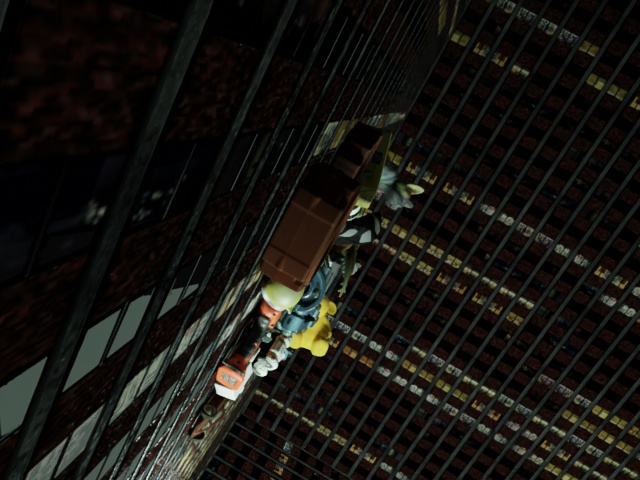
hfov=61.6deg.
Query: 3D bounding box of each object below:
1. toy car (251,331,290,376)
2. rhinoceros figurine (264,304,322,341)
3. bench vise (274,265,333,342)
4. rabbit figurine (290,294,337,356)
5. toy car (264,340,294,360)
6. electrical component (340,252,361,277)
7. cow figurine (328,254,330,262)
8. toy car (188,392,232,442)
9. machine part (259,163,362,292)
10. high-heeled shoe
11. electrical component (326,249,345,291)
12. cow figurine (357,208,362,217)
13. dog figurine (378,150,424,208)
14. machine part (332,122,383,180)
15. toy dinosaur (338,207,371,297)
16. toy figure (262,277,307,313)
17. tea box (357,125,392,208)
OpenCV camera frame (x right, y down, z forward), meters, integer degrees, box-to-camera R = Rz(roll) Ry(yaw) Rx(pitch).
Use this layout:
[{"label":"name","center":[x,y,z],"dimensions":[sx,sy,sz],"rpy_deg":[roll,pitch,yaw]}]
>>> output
[{"label":"toy car","center":[-0.116,0.265,1.234],"dimensions":[0.073,0.056,0.201],"rpy_deg":[-59,-175,-28]},{"label":"rhinoceros figurine","center":[-0.080,0.197,1.434],"dimensions":[0.190,0.112,0.073],"rpy_deg":[-49,-161,11]},{"label":"bench vise","center":[-0.064,0.140,1.276],"dimensions":[0.223,0.129,0.240],"rpy_deg":[-52,157,7]},{"label":"rabbit figurine","center":[-0.007,0.222,1.542],"dimensions":[0.162,0.122,0.173],"rpy_deg":[-40,142,-60]},{"label":"toy car","center":[-0.122,0.275,1.601],"dimensions":[0.162,0.103,0.109],"rpy_deg":[-58,134,-50]},{"label":"electrical component","center":[0.091,0.074,1.727],"dimensions":[0.102,0.045,0.078],"rpy_deg":[-21,-138,56]},{"label":"cow figurine","center":[0.014,-0.024,1.248],"dimensions":[0.127,0.085,0.194],"rpy_deg":[-55,170,-41]},{"label":"toy car","center":[-0.237,0.382,1.228],"dimensions":[0.089,0.053,0.202],"rpy_deg":[-58,178,18]},{"label":"machine part","center":[-0.010,-0.023,0.909],"dimensions":[0.201,0.087,0.201],"rpy_deg":[-61,175,13]},{"label":"high-heeled shoe","center":[0.050,-0.047,1.133],"dimensions":[0.249,0.086,0.145],"rpy_deg":[-41,126,-43]},{"label":"electrical component","center":[-0.008,0.073,1.457],"dimensions":[0.058,0.115,0.134],"rpy_deg":[-48,168,-54]},{"label":"cow figurine","center":[0.083,-0.108,1.432],"dimensions":[0.167,0.098,0.068],"rpy_deg":[-55,171,-32]},{"label":"dog figurine","center":[0.213,-0.191,1.639],"dimensions":[0.108,0.219,0.191],"rpy_deg":[-59,177,42]},{"label":"machine part","center":[0.061,-0.154,1.106],"dimensions":[0.179,0.056,0.179],"rpy_deg":[-59,177,-6]},{"label":"toy dinosaur","center":[0.084,-0.018,1.671],"dimensions":[0.198,0.105,0.472],"rpy_deg":[-58,-165,29]},{"label":"toy figure","center":[-0.052,0.064,1.052],"dimensions":[0.089,0.082,0.180],"rpy_deg":[-60,175,36]},{"label":"tea box","center":[0.112,-0.173,1.271],"dimensions":[0.098,0.068,0.169],"rpy_deg":[112,-7,-67]}]
